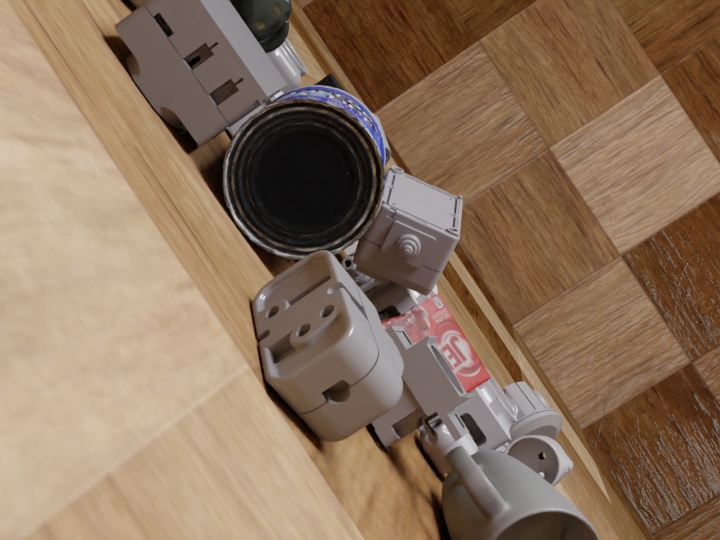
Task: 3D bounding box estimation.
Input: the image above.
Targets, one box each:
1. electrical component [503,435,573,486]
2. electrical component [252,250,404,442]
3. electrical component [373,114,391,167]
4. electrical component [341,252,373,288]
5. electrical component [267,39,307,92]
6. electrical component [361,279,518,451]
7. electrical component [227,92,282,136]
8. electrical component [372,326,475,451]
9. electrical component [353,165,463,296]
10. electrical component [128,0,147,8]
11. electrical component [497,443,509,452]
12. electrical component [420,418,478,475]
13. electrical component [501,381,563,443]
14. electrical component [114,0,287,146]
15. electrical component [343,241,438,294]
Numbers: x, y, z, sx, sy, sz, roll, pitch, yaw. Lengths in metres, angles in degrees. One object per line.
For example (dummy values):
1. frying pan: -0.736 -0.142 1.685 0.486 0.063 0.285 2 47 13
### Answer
1. electrical component: 0.122 0.161 0.826 0.043 0.079 0.077 47 5 16
2. electrical component: -0.016 0.042 0.570 0.059 0.054 0.095 52 9 -30
3. electrical component: -0.024 -0.110 0.984 0.064 0.099 0.099 65 10 16
4. electrical component: 0.000 0.000 0.899 0.035 0.035 0.061 59 11 19
5. electrical component: -0.092 -0.200 1.056 0.053 0.059 0.095 53 9 -25
6. electrical component: 0.056 0.072 0.847 0.150 0.062 0.089 55 8 -8
7. electrical component: -0.060 -0.095 0.864 0.099 0.048 0.100 57 8 6
8. electrical component: 0.032 0.077 0.678 0.081 0.064 0.042 57 9 10
9. electrical component: 0.034 -0.024 0.781 0.062 0.061 0.096 24 25 -4
10. electrical component: -0.152 -0.210 0.795 0.043 0.043 0.062 60 8 26
11. electrical component: 0.107 0.156 0.894 0.040 0.040 0.078 51 10 -33
12. electrical component: 0.071 0.137 0.779 0.061 0.035 0.035 58 8 -6
13. electrical component: 0.151 0.151 1.043 0.051 0.080 0.080 55 6 35
14. electrical component: -0.105 -0.140 0.728 0.089 0.062 0.150 55 8 -10
15. electrical component: 0.018 -0.012 0.973 0.138 0.052 0.073 53 9 -1
